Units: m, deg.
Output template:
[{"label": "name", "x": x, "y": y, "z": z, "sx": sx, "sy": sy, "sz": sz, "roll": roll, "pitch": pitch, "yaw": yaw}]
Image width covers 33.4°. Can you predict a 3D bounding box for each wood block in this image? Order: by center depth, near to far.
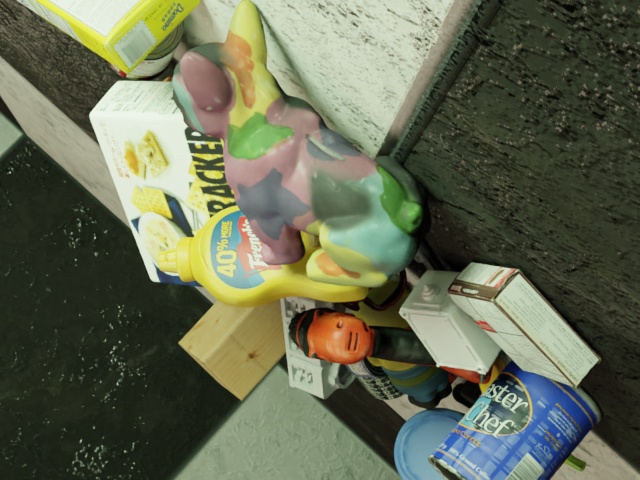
[{"label": "wood block", "x": -0.080, "y": 0.103, "z": 1.452, "sx": 0.090, "sy": 0.206, "sz": 0.090, "roll": 49, "pitch": 167, "yaw": -28}]

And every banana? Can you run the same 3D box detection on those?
[{"label": "banana", "x": 0.220, "y": 0.183, "z": 1.172, "sx": 0.197, "sy": 0.037, "sz": 0.070, "roll": 46, "pitch": 151, "yaw": -25}]

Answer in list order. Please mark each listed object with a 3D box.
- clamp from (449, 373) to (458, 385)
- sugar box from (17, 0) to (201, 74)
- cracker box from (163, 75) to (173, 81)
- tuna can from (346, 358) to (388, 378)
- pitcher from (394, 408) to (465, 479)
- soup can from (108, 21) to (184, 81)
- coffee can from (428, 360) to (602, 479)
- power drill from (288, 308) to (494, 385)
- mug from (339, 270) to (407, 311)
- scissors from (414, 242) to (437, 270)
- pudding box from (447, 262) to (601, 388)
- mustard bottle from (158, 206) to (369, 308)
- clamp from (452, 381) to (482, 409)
[{"label": "clamp", "x": 0.077, "y": 0.133, "z": 1.359, "sx": 0.210, "sy": 0.036, "sz": 0.165, "roll": 35, "pitch": 142, "yaw": 17}, {"label": "sugar box", "x": -0.194, "y": -0.219, "z": 0.926, "sx": 0.176, "sy": 0.093, "sz": 0.048, "roll": 35, "pitch": 166, "yaw": 37}, {"label": "cracker box", "x": -0.126, "y": -0.104, "z": 1.179, "sx": 0.164, "sy": 0.072, "sz": 0.214, "roll": 45, "pitch": 168, "yaw": -15}, {"label": "tuna can", "x": 0.062, "y": 0.121, "z": 1.273, "sx": 0.034, "sy": 0.086, "sz": 0.086, "roll": -5, "pitch": 137, "yaw": 41}, {"label": "pitcher", "x": 0.177, "y": 0.280, "z": 1.363, "sx": 0.145, "sy": 0.149, "sz": 0.242, "roll": 55, "pitch": -177, "yaw": 20}, {"label": "soup can", "x": -0.166, "y": -0.191, "z": 0.999, "sx": 0.068, "sy": 0.068, "sz": 0.102, "roll": 44, "pitch": 169, "yaw": -8}, {"label": "coffee can", "x": 0.188, "y": 0.192, "z": 1.030, "sx": 0.103, "sy": 0.140, "sz": 0.103, "roll": 40, "pitch": 169, "yaw": 10}, {"label": "power drill", "x": 0.069, "y": 0.105, "z": 1.087, "sx": 0.187, "sy": 0.057, "sz": 0.185, "roll": 7, "pitch": 179, "yaw": -15}, {"label": "mug", "x": 0.038, "y": 0.018, "z": 1.045, "sx": 0.117, "sy": 0.081, "sz": 0.093, "roll": 44, "pitch": 169, "yaw": -7}, {"label": "scissors", "x": 0.096, "y": 0.008, "z": 0.978, "sx": 0.201, "sy": 0.016, "sz": 0.096, "roll": 47, "pitch": 168, "yaw": -22}, {"label": "pudding box", "x": 0.171, "y": 0.070, "z": 0.901, "sx": 0.113, "sy": 0.039, "sz": 0.090, "roll": 43, "pitch": 169, "yaw": -15}, {"label": "mustard bottle", "x": -0.053, "y": 0.013, "z": 0.971, "sx": 0.192, "sy": 0.096, "sz": 0.058, "roll": -5, "pitch": 157, "yaw": 9}, {"label": "clamp", "x": 0.199, "y": 0.200, "z": 1.294, "sx": 0.120, "sy": 0.039, "sz": 0.171, "roll": 31, "pitch": 167, "yaw": 27}]
